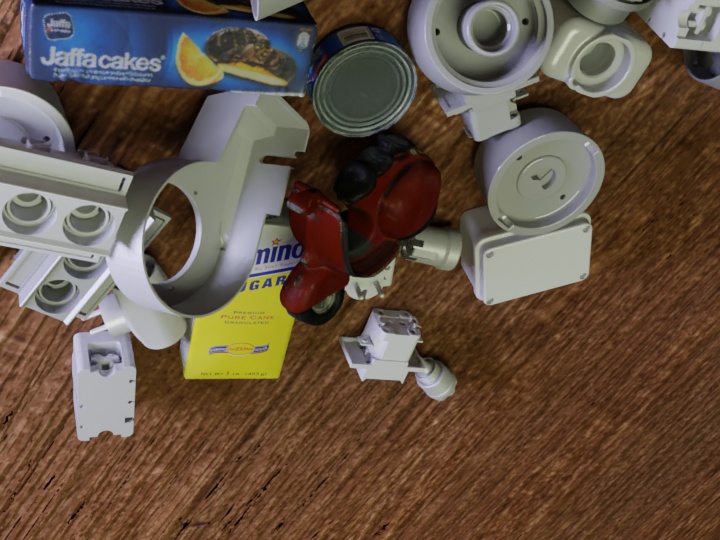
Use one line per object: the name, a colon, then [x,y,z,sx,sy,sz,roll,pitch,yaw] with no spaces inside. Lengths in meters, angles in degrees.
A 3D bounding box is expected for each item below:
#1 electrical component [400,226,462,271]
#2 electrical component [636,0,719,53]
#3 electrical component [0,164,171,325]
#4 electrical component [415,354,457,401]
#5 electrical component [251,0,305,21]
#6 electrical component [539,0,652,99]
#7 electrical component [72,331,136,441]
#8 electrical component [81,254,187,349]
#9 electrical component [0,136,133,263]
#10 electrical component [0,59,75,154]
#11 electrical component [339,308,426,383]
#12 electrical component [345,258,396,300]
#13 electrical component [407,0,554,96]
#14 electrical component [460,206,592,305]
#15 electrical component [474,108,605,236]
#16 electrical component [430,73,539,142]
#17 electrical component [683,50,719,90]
electrical component: [0.065,-0.023,0.984,0.046,0.040,0.040,10,125,-20]
electrical component: [0.261,-0.216,0.856,0.056,0.089,0.050,1,129,-20]
electrical component: [-0.221,-0.024,0.857,0.079,0.063,0.121,28,115,-37]
electrical component: [0.072,0.106,1.102,0.035,0.035,0.061,-35,130,11]
electrical component: [-0.056,-0.224,0.723,0.064,0.099,0.099,-20,134,-12]
electrical component: [0.187,-0.180,0.879,0.095,0.059,0.053,12,124,-29]
electrical component: [-0.231,0.101,0.966,0.050,0.055,0.089,-3,130,-18]
electrical component: [-0.200,0.034,0.928,0.079,0.044,0.077,-21,133,-2]
electrical component: [-0.229,-0.055,0.741,0.121,0.063,0.078,11,124,-29]
electrical component: [-0.264,-0.101,0.776,0.108,0.060,0.108,-11,132,-12]
electrical component: [0.026,0.072,1.050,0.081,0.042,0.063,5,124,-26]
electrical component: [0.000,0.000,0.952,0.066,0.076,0.047,-6,131,-16]
electrical component: [0.094,-0.183,0.811,0.108,0.060,0.108,-2,105,-7]
electrical component: [0.155,-0.022,1.006,0.113,0.057,0.078,-15,133,-8]
electrical component: [0.152,-0.091,0.942,0.108,0.060,0.108,-11,132,-12]
electrical component: [0.105,-0.145,0.891,0.081,0.042,0.063,-21,135,-2]
electrical component: [0.317,-0.195,0.893,0.064,0.099,0.099,10,125,-20]
